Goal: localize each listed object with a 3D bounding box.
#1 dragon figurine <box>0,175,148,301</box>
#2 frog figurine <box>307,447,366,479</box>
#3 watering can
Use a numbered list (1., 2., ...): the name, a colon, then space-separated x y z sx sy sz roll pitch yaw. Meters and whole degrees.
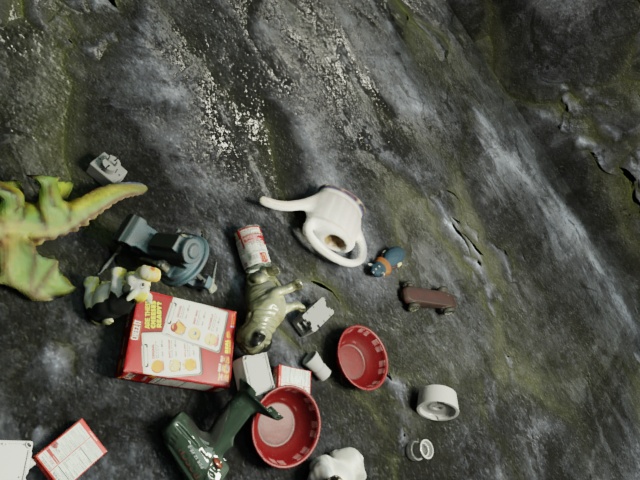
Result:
1. dragon figurine: -0.521 -0.005 0.981 0.411 0.121 0.244 -2 83 -38
2. frog figurine: 0.036 0.510 1.106 0.137 0.122 0.161 35 11 -7
3. watering can: 0.004 -0.071 1.414 0.345 0.102 0.230 37 46 -17
